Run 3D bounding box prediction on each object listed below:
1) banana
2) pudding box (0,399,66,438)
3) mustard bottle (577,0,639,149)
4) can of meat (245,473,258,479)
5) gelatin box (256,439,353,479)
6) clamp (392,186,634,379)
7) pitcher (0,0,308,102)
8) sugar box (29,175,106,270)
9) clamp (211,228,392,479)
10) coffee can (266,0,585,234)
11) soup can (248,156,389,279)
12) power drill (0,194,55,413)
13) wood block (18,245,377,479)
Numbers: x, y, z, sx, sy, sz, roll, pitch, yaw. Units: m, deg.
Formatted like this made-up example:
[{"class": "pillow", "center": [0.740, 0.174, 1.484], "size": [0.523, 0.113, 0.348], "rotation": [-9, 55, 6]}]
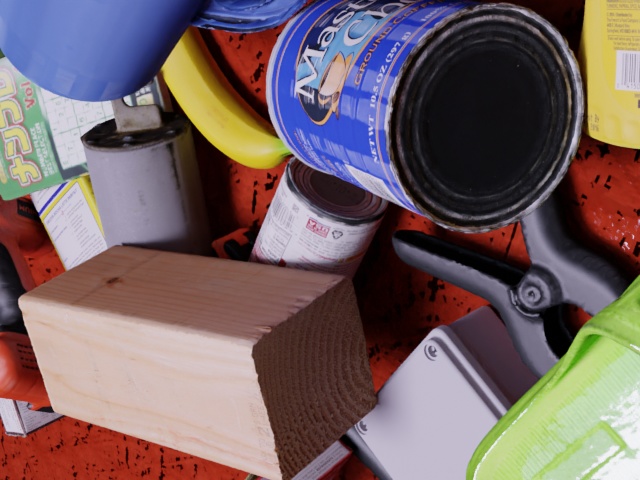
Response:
[{"class": "banana", "center": [-0.075, -0.113, 0.723], "size": [0.198, 0.037, 0.070], "rotation": [51, 127, 18]}, {"class": "pudding box", "center": [-0.256, 0.111, 0.974], "size": [0.039, 0.089, 0.113], "rotation": [-5, 104, 47]}, {"class": "mustard bottle", "center": [0.152, -0.135, 0.449], "size": [0.096, 0.058, 0.191], "rotation": [16, 119, 51]}, {"class": "can of meat", "center": [-0.030, 0.224, 0.784], "size": [0.084, 0.057, 0.102], "rotation": [30, 143, 11]}, {"class": "gelatin box", "center": [-0.026, 0.172, 0.708], "size": [0.030, 0.089, 0.073], "rotation": [43, 138, 16]}, {"class": "clamp", "center": [0.112, 0.026, 0.577], "size": [0.120, 0.039, 0.171], "rotation": [-43, 72, 47]}, {"class": "pitcher", "center": [-0.088, -0.168, 0.548], "size": [0.243, 0.144, 0.149], "rotation": [-45, 63, 56]}, {"class": "sugar box", "center": [-0.189, -0.021, 0.879], "size": [0.094, 0.048, 0.176], "rotation": [-34, 77, 48]}, {"class": "clamp", "center": [-0.029, 0.096, 0.763], "size": [0.165, 0.036, 0.210], "rotation": [-27, 90, 49]}, {"class": "coffee can", "center": [0.046, -0.069, 0.527], "size": [0.140, 0.102, 0.103], "rotation": [-149, 49, -61]}, {"class": "soup can", "center": [-0.004, 0.001, 0.671], "size": [0.068, 0.068, 0.102], "rotation": [46, 134, 24]}, {"class": "power drill", "center": [-0.230, 0.057, 0.898], "size": [0.057, 0.184, 0.188], "rotation": [-32, 64, 15]}, {"class": "wood block", "center": [-0.079, 0.067, 0.656], "size": [0.206, 0.090, 0.090], "rotation": [7, 118, 40]}]
